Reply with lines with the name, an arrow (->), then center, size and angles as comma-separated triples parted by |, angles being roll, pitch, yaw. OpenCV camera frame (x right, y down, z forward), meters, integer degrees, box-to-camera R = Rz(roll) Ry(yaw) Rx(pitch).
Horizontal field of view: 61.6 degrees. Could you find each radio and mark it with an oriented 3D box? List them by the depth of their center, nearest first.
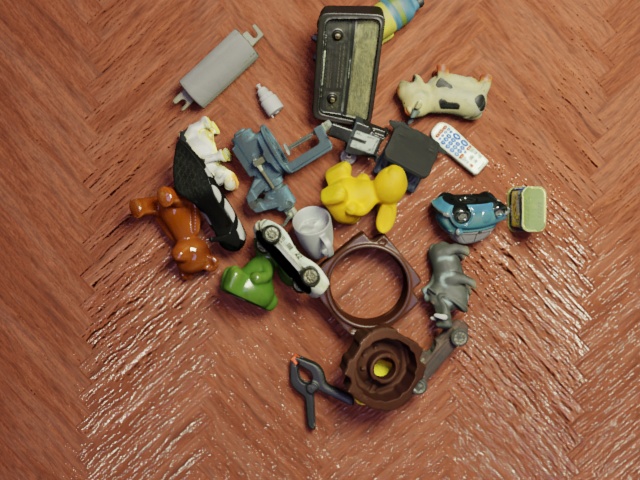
radio -> 0.055, -0.357, 1.106 | 0.131, 0.073, 0.229 | 6, 124, 2

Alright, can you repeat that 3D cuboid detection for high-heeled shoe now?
high-heeled shoe -> -0.225, -0.092, 1.147 | 0.086, 0.145, 0.248 | -17, 90, 21

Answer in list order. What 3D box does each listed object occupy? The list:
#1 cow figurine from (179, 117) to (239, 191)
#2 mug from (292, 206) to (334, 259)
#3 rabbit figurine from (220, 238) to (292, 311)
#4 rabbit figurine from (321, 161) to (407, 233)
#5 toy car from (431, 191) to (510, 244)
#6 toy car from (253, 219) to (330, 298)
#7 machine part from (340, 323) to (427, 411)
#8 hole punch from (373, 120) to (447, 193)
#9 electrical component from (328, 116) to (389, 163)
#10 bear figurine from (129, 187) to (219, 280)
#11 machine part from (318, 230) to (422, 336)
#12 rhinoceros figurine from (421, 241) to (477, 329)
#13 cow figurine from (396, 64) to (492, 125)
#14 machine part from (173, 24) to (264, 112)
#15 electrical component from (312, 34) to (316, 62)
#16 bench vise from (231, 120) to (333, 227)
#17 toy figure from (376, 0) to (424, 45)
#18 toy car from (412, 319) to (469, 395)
cow figurine -> -0.246, -0.174, 1.175 | 0.098, 0.068, 0.167 | -24, 89, 8
mug -> -0.002, -0.003, 1.154 | 0.081, 0.107, 0.110 | -36, 55, -17
rabbit figurine -> -0.119, 0.057, 1.166 | 0.159, 0.121, 0.170 | 23, 79, -4
rabbit figurine -> 0.107, -0.092, 1.132 | 0.173, 0.122, 0.162 | -21, 117, 23
toy car -> 0.321, -0.045, 1.165 | 0.162, 0.109, 0.102 | -4, 116, -10
toy car -> -0.063, 0.037, 1.109 | 0.202, 0.073, 0.056 | 48, 62, 2
machine part -> 0.129, 0.262, 1.116 | 0.179, 0.056, 0.179 | -1, 96, -13
hole punch -> 0.188, -0.177, 1.168 | 0.142, 0.092, 0.116 | 28, 63, 2
electrical component -> 0.077, -0.215, 1.126 | 0.119, 0.048, 0.074 | 15, 118, -4
bear figurine -> -0.308, -0.009, 1.160 | 0.120, 0.132, 0.195 | -15, 88, 25
machine part -> 0.104, 0.097, 1.177 | 0.201, 0.087, 0.201 | -39, 91, 3
rhinoceros figurine -> 0.276, 0.096, 1.162 | 0.112, 0.073, 0.190 | -1, 79, 1
cow figurine -> 0.260, -0.305, 1.154 | 0.195, 0.085, 0.127 | 11, 87, -1
machine part -> -0.217, -0.367, 1.159 | 0.243, 0.079, 0.079 | -42, 92, 2
electrical component -> 0.014, -0.408, 1.180 | 0.094, 0.021, 0.063 | 34, 94, -2
bench vise -> -0.067, -0.165, 1.149 | 0.241, 0.129, 0.223 | -30, 93, 8
toy figure -> 0.136, -0.471, 1.141 | 0.180, 0.089, 0.082 | -34, 85, 5
toy car -> 0.250, 0.256, 1.182 | 0.053, 0.089, 0.202 | 40, 94, -3
